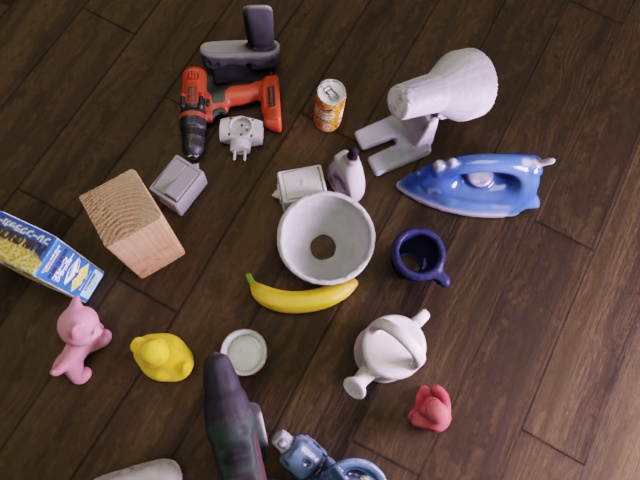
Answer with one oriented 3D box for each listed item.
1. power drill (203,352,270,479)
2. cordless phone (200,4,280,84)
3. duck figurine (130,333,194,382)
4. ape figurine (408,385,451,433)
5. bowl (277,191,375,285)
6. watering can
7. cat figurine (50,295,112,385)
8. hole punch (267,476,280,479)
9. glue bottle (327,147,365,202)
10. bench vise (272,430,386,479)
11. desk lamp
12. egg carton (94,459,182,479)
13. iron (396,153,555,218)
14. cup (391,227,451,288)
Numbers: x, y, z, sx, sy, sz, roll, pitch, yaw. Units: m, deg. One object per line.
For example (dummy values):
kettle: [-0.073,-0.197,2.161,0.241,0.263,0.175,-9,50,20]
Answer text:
power drill: [-0.121,0.284,0.833,0.075,0.208,0.229,-14,75,-7]
cordless phone: [-0.146,-0.366,1.032,0.147,0.185,0.094,-6,74,-5]
duck figurine: [-0.255,0.185,0.917,0.104,0.086,0.077,25,74,4]
ape figurine: [0.180,0.273,0.916,0.078,0.092,0.076,-27,77,-10]
bowl: [0.009,0.004,0.992,0.167,0.075,0.167,1,74,-3]
watering can: [0.109,0.174,0.887,0.101,0.194,0.173,23,74,4]
cat figurine: [-0.384,0.157,0.900,0.067,0.118,0.128,22,74,3]
hole punch: [-0.066,0.418,0.859,0.101,0.091,0.109,16,73,1]
glue bottle: [0.048,-0.119,0.979,0.037,0.173,0.078,-38,79,-13]
bench vise: [0.012,0.360,0.813,0.207,0.220,0.121,21,74,3]
desk lamp: [0.181,-0.223,0.997,0.203,0.213,0.118,-25,77,-10]
egg carton: [-0.277,0.396,0.863,0.150,0.069,0.107,-16,75,-8]
iron: [0.273,-0.115,1.009,0.258,0.141,0.118,0,74,-4]
cup: [0.170,0.043,0.981,0.092,0.095,0.117,-43,80,-14]
